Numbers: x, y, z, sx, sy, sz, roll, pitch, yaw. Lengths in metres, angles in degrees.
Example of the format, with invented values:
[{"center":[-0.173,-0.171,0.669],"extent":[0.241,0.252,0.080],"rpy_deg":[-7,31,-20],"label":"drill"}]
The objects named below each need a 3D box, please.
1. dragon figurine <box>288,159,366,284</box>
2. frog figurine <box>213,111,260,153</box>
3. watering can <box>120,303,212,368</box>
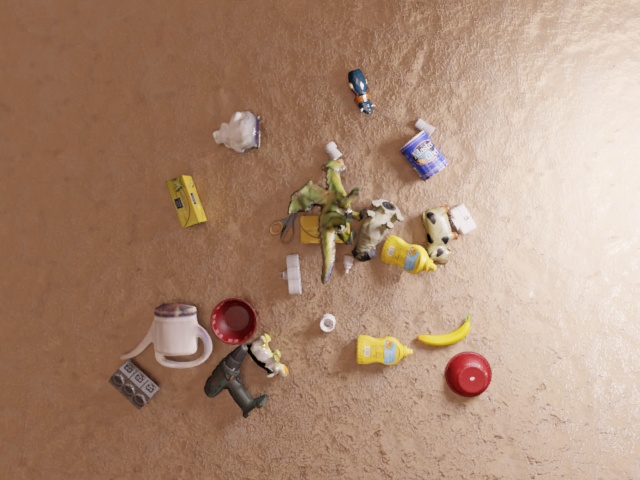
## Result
[{"center":[0.005,-0.085,1.691],"extent":[0.244,0.120,0.414],"rpy_deg":[21,79,24],"label":"dragon figurine"},{"center":[-0.281,-0.365,1.734],"extent":[0.159,0.125,0.135],"rpy_deg":[-1,112,-9],"label":"frog figurine"},{"center":[-0.537,0.329,1.776],"extent":[0.347,0.104,0.224],"rpy_deg":[0,92,12],"label":"watering can"}]
